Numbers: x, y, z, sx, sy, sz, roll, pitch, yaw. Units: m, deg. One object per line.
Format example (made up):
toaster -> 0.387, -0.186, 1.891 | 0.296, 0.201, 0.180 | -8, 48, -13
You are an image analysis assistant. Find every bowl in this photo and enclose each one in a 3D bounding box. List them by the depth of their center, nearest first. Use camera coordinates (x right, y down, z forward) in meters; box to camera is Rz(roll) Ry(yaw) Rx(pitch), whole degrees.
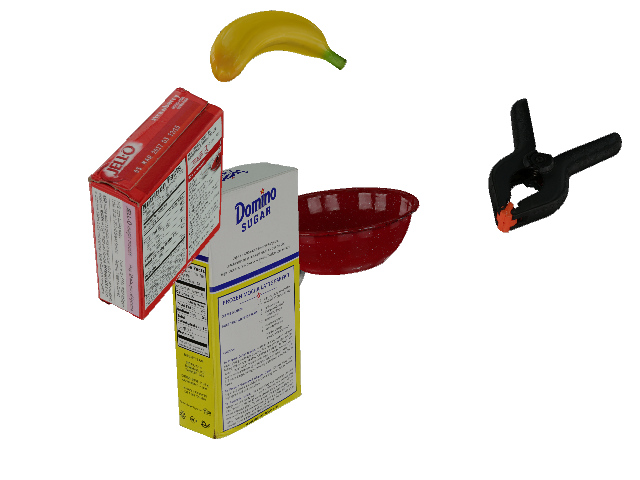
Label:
bowl -> 0.019, -0.006, 1.050 | 0.162, 0.055, 0.162 | -7, 16, 2

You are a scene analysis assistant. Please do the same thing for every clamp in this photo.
clamp -> 0.215, -0.080, 1.089 | 0.120, 0.039, 0.171 | 29, 55, 30

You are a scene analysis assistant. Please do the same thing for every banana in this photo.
banana -> -0.047, -0.182, 0.980 | 0.070, 0.037, 0.197 | 42, 32, 20

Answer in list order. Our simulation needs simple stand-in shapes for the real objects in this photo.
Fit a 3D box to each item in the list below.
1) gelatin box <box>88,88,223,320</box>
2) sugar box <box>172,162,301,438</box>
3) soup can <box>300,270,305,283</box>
gelatin box -> -0.078, -0.017, 0.512 | 0.030, 0.089, 0.073 | 24, 51, 14
sugar box -> -0.058, 0.040, 0.742 | 0.048, 0.176, 0.093 | 12, 22, 37
soup can -> -0.074, 0.020, 1.265 | 0.102, 0.068, 0.068 | 14, 5, 20
